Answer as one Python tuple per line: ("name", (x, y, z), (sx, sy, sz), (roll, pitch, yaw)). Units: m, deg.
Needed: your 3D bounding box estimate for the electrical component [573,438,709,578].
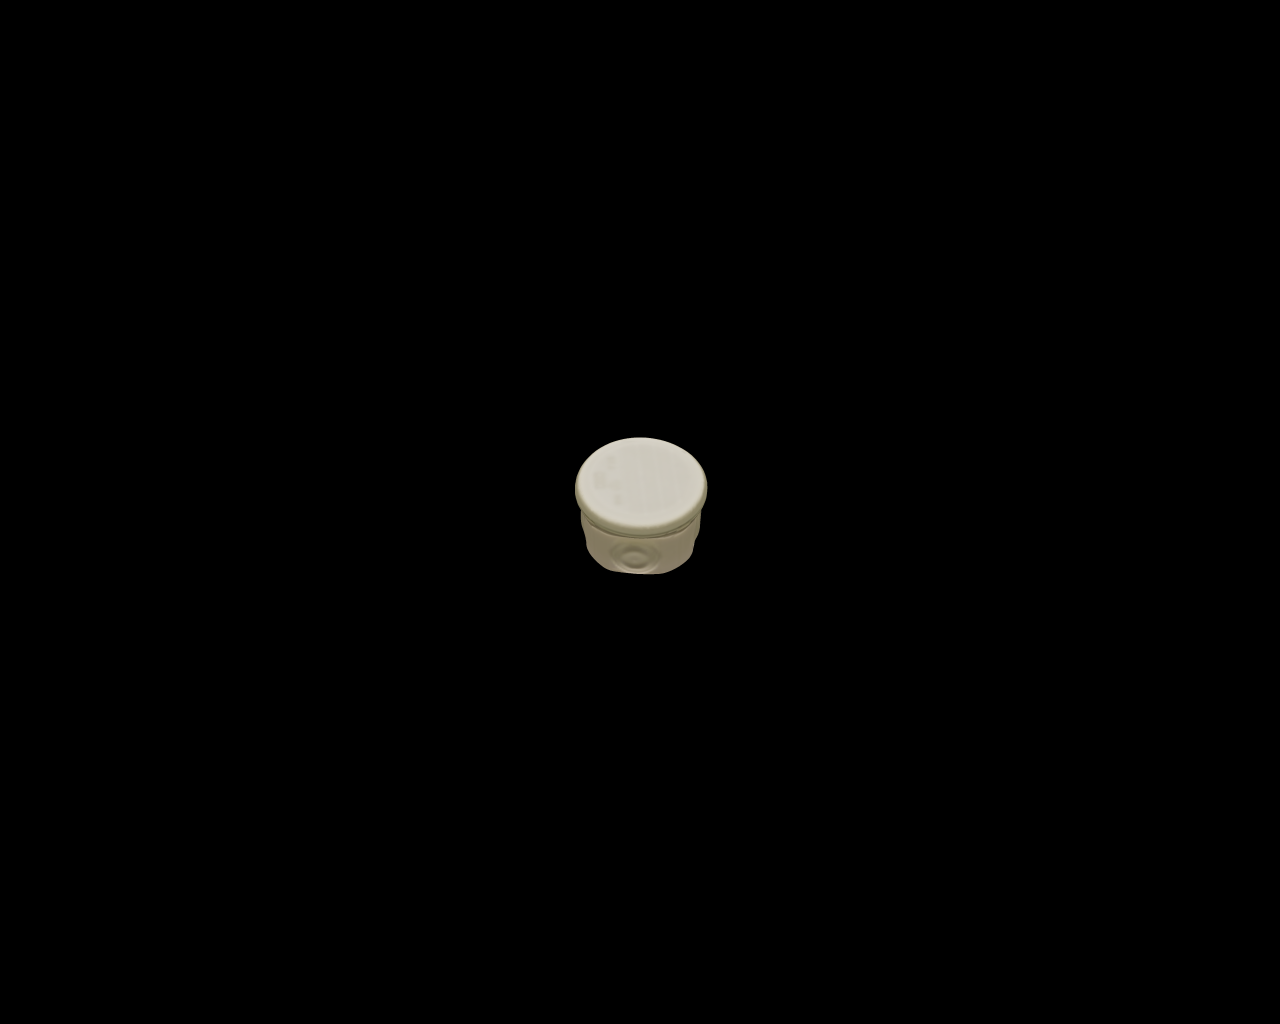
("electrical component", (0.001, -0.003, 0.650), (0.080, 0.080, 0.050), (0, -44, 0))
